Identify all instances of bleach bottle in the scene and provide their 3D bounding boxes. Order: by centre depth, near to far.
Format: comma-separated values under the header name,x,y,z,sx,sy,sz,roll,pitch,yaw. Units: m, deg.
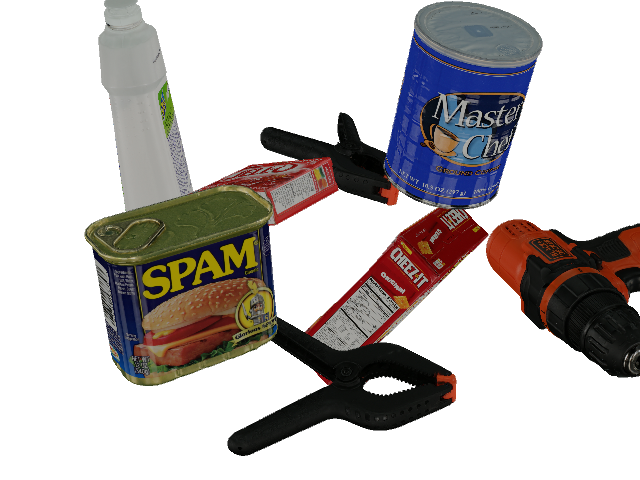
name,x,y,z,sx,sy,sz,roll,pitch,yaw
bleach bottle,-0.158,-0.103,0.968,0.068,0.251,0.102,-5,36,-1

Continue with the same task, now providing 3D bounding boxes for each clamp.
name,x,y,z,sx,sy,sz,roll,pitch,yaw
clamp,0.018,0.141,0.991,0.210,0.036,0.164,6,45,13
clamp,0.016,-0.087,1.131,0.120,0.039,0.172,-15,36,-24

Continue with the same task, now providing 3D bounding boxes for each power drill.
name,x,y,z,sx,sy,sz,roll,pitch,yaw
power drill,0.232,0.025,0.742,0.187,0.057,0.184,-9,28,-15

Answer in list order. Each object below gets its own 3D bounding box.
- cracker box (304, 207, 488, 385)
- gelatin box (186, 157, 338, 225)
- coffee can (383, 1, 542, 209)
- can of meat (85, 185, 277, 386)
name,x,y,z,sx,sy,sz,roll,pitch,yaw
cracker box,0.083,0.059,1.270,0.214,0.072,0.164,-48,-8,32
gelatin box,-0.044,-0.036,0.792,0.089,0.030,0.073,-1,21,43
coffee can,0.115,-0.112,0.883,0.102,0.140,0.103,7,37,-5
can of meat,-0.075,0.025,0.606,0.102,0.084,0.058,-18,30,-25
